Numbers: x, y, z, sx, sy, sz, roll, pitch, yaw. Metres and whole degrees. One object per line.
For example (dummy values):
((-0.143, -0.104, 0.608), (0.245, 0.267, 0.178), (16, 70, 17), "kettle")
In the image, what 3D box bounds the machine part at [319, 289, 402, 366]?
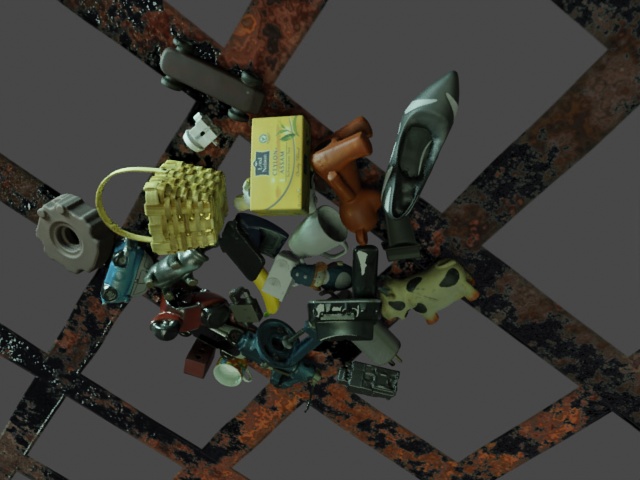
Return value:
((0.092, 0.187, 1.153), (0.079, 0.079, 0.243), (-36, 106, 28), "machine part")

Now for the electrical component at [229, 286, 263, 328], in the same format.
((-0.167, 0.149, 1.204), (0.078, 0.045, 0.102), (-11, 119, 27), "electrical component")

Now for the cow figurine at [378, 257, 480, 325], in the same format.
((0.201, 0.101, 1.074), (0.195, 0.085, 0.127), (-34, 105, 24), "cow figurine")

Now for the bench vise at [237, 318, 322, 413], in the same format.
((-0.057, 0.246, 1.198), (0.223, 0.129, 0.240), (39, 127, -11), "bench vise")

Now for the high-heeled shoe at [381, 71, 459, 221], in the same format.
((0.167, -0.153, 0.898), (0.086, 0.145, 0.248), (20, 124, 0), "high-heeled shoe")

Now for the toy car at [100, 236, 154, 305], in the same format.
((-0.423, 0.072, 1.198), (0.103, 0.109, 0.161), (19, 113, -24), "toy car")

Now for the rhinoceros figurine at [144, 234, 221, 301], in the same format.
((-0.288, 0.044, 1.138), (0.190, 0.112, 0.073), (-36, 121, 17), "rhinoceros figurine")

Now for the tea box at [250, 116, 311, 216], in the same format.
((-0.069, -0.130, 0.962), (0.098, 0.068, 0.169), (-2, 84, 11), "tea box")

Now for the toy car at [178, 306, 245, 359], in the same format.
((-0.254, 0.215, 1.262), (0.202, 0.056, 0.073), (29, 128, -3), "toy car")

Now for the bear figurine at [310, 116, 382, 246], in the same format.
((0.070, -0.099, 0.969), (0.132, 0.120, 0.195), (-27, 113, 21), "bear figurine")

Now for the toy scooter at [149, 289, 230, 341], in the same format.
((-0.299, 0.149, 1.188), (0.135, 0.184, 0.075), (38, 130, 40), "toy scooter")

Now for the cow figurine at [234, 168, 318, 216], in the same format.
((-0.090, -0.099, 1.033), (0.167, 0.068, 0.098), (-1, 114, 10), "cow figurine")

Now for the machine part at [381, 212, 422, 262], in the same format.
((0.154, -0.017, 1.044), (0.084, 0.039, 0.138), (-1, 121, 20), "machine part")

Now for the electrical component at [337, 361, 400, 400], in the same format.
((0.105, 0.314, 1.206), (0.134, 0.058, 0.114), (11, 156, 6), "electrical component")

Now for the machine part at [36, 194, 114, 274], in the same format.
((-0.542, -0.009, 1.183), (0.180, 0.056, 0.179), (9, 119, 16), "machine part")

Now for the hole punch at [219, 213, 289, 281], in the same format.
((-0.134, 0.003, 1.084), (0.116, 0.092, 0.142), (47, 151, 6), "hole punch")

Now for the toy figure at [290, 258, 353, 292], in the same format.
((0.010, 0.071, 1.072), (0.058, 0.154, 0.064), (-15, 75, 46), "toy figure")

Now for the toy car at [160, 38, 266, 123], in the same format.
((-0.190, -0.283, 0.958), (0.202, 0.053, 0.089), (25, 111, 2), "toy car")

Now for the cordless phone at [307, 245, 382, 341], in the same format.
((0.047, 0.096, 1.025), (0.147, 0.089, 0.184), (0, 115, 0), "cordless phone")

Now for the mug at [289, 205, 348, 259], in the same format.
((-0.002, -0.003, 1.069), (0.107, 0.081, 0.109), (-29, 120, 36), "mug")
